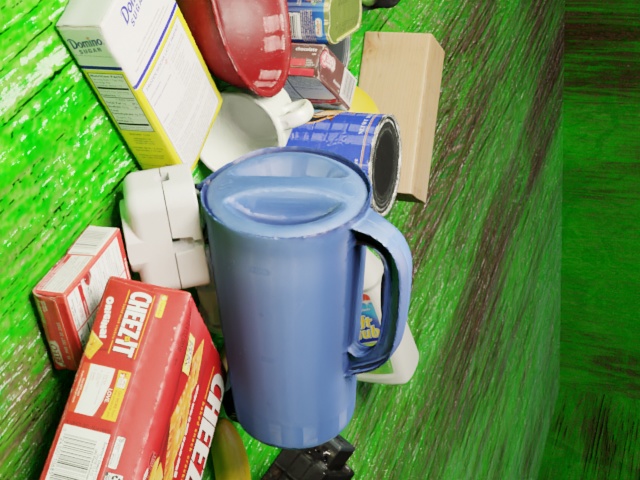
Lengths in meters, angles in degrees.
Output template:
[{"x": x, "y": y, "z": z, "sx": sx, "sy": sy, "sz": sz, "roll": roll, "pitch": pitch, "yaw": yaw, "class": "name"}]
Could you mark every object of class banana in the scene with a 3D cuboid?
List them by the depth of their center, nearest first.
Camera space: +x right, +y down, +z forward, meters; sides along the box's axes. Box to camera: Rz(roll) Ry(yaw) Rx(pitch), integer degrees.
[{"x": -0.094, "y": 0.273, "z": 1.072, "sx": 0.069, "sy": 0.037, "sz": 0.198, "roll": 2, "pitch": 94, "yaw": -70, "class": "banana"}]

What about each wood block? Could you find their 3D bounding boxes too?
[{"x": 0.099, "y": -0.158, "z": 1.394, "sx": 0.090, "sy": 0.091, "sz": 0.206, "roll": 19, "pitch": 77, "yaw": -70, "class": "wood block"}]

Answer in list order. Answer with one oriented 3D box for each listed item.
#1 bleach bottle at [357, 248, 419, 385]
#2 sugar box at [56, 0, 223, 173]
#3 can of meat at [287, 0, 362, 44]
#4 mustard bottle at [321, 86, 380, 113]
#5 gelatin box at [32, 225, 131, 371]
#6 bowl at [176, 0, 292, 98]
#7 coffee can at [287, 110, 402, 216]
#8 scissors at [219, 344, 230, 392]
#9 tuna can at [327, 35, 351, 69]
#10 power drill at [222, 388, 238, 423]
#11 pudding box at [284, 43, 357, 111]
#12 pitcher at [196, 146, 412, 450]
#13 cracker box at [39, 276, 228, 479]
[{"x": 0.049, "y": 0.082, "z": 1.346, "sx": 0.068, "sy": 0.103, "sz": 0.250, "roll": -63, "pitch": 145, "yaw": -36, "class": "bleach bottle"}, {"x": -0.135, "y": -0.135, "z": 0.829, "sx": 0.176, "sy": 0.048, "sz": 0.093, "roll": 64, "pitch": 37, "yaw": -50, "class": "sugar box"}, {"x": -0.012, "y": -0.231, "z": 1.078, "sx": 0.102, "sy": 0.084, "sz": 0.057, "roll": -47, "pitch": 138, "yaw": -58, "class": "can of meat"}, {"x": 0.023, "y": -0.120, "z": 1.187, "sx": 0.191, "sy": 0.096, "sz": 0.058, "roll": 73, "pitch": 31, "yaw": -47, "class": "mustard bottle"}, {"x": -0.174, "y": 0.043, "z": 0.796, "sx": 0.089, "sy": 0.030, "sz": 0.073, "roll": -61, "pitch": 152, "yaw": -50, "class": "gelatin box"}, {"x": -0.080, "y": -0.198, "z": 0.916, "sx": 0.162, "sy": 0.055, "sz": 0.162, "roll": -8, "pitch": 90, "yaw": -68, "class": "bowl"}, {"x": 0.001, "y": -0.081, "z": 1.075, "sx": 0.102, "sy": 0.140, "sz": 0.103, "roll": 7, "pitch": 90, "yaw": -70, "class": "coffee can"}, {"x": -0.078, "y": 0.070, "z": 1.068, "sx": 0.096, "sy": 0.016, "sz": 0.201, "roll": -54, "pitch": -157, "yaw": 31, "class": "scissors"}, {"x": 0.005, "y": -0.218, "z": 1.201, "sx": 0.086, "sy": 0.034, "sz": 0.086, "roll": 6, "pitch": 90, "yaw": -70, "class": "tuna can"}, {"x": -0.041, "y": 0.137, "z": 1.144, "sx": 0.187, "sy": 0.057, "sz": 0.184, "roll": 66, "pitch": 36, "yaw": -54, "class": "power drill"}, {"x": -0.023, "y": -0.163, "z": 1.061, "sx": 0.113, "sy": 0.090, "sz": 0.039, "roll": 33, "pitch": 66, "yaw": -68, "class": "pudding box"}, {"x": -0.015, "y": 0.057, "z": 0.880, "sx": 0.149, "sy": 0.145, "sz": 0.243, "roll": -116, "pitch": -160, "yaw": -52, "class": "pitcher"}, {"x": -0.132, "y": 0.143, "z": 0.819, "sx": 0.214, "sy": 0.072, "sz": 0.164, "roll": 81, "pitch": 22, "yaw": -67, "class": "cracker box"}]
